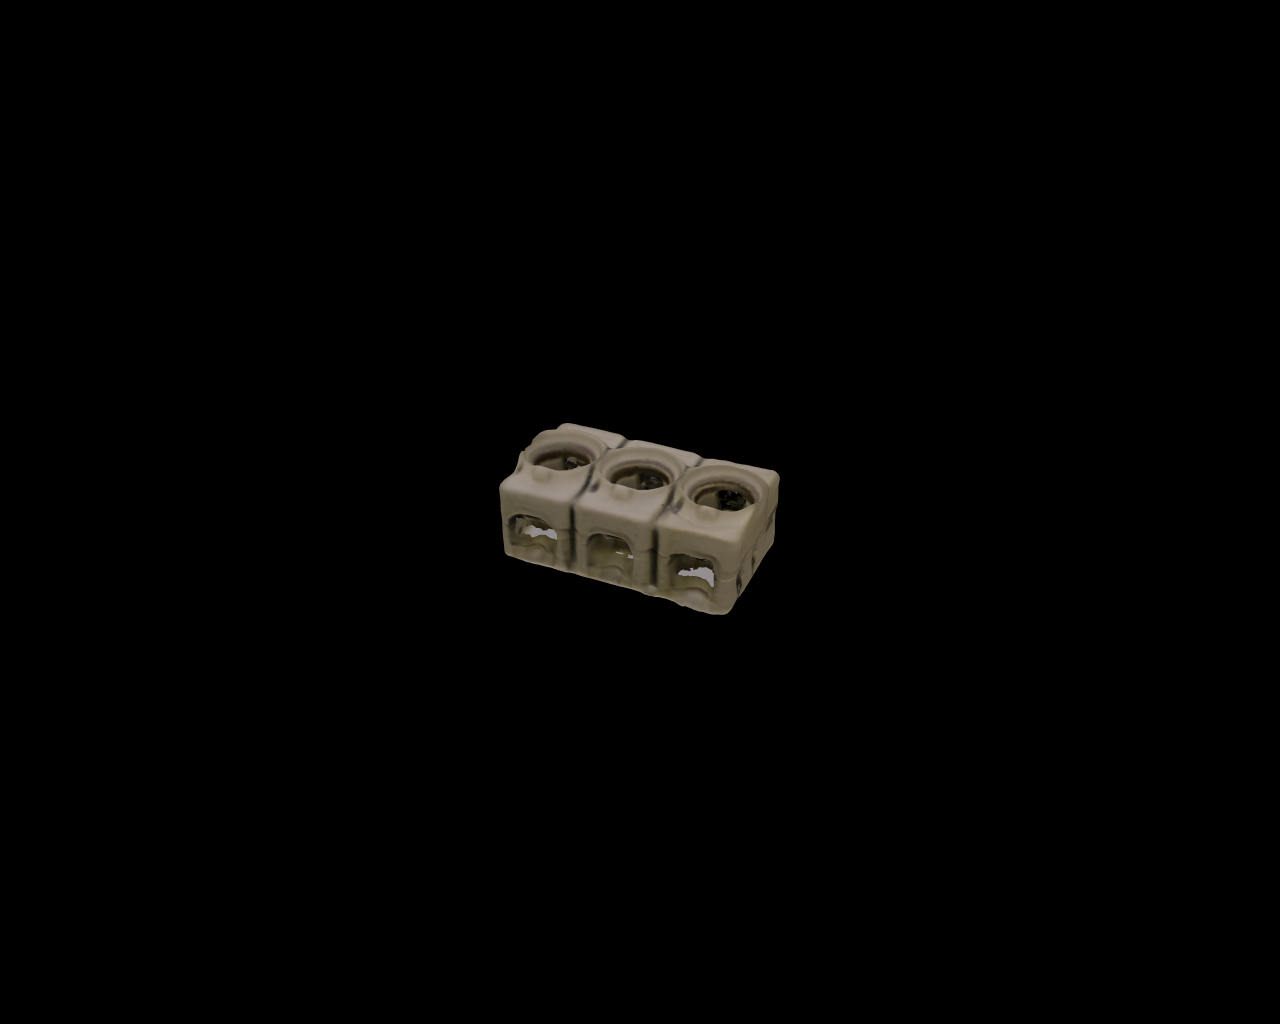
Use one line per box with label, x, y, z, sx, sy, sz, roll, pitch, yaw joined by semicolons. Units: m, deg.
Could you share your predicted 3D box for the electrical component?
electrical component;0.001;-0.003;0.650;0.150;0.061;0.090;14;36;20
